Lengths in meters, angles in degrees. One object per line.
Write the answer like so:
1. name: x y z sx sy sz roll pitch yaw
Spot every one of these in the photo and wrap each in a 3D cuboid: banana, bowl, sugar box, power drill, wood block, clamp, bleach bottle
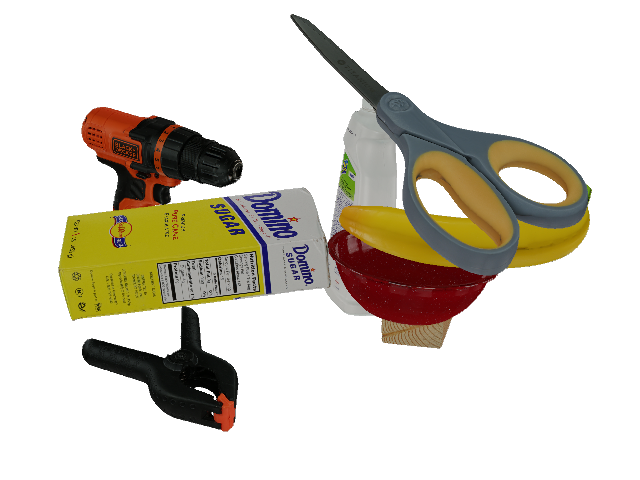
1. banana: 0.115 -0.006 0.777 0.197 0.037 0.070 -4 30 -11
2. bowl: 0.084 0.036 1.001 0.162 0.055 0.162 5 21 -2
3. sugar box: -0.087 0.006 0.737 0.176 0.048 0.093 -10 26 -5
4. power drill: -0.160 -0.034 1.089 0.185 0.188 0.057 20 32 26
5. wood block: 0.158 0.077 1.619 0.091 0.090 0.206 4 21 14
6. clamp: -0.123 0.114 0.978 0.172 0.039 0.120 29 44 34
7. bleach bottle: 0.054 -0.046 1.236 0.068 0.251 0.103 -2 22 -21

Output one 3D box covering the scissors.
1. scissors: 0.058 -0.060 0.527 0.096 0.016 0.202 -8 46 -17
